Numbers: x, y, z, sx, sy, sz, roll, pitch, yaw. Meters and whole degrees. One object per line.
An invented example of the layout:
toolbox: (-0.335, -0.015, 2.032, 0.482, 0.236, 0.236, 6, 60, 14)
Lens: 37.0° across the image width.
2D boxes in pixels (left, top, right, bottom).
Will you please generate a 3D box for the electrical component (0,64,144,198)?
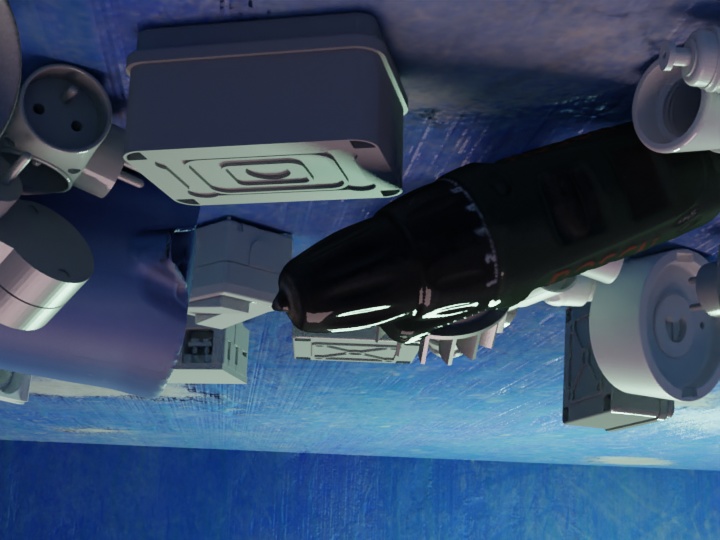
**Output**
electrical component: (-0.140, -0.060, 0.533, 0.079, 0.044, 0.077, 24, 157, -26)

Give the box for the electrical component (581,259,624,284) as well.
electrical component: (0.132, -0.017, 0.689, 0.065, 0.044, 0.044, 8, 165, -5)

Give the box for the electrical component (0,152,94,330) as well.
electrical component: (-0.180, -0.034, 0.489, 0.138, 0.052, 0.074, 33, 115, -31)

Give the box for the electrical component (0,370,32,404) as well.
electrical component: (-0.262, 0.027, 0.751, 0.063, 0.121, 0.079, 0, 166, 18)

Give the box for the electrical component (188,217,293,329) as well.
electrical component: (-0.101, 0.006, 0.767, 0.096, 0.061, 0.062, -12, 160, 43)

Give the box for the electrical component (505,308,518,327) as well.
electrical component: (0.078, 0.019, 0.829, 0.081, 0.043, 0.043, 10, 163, -31)

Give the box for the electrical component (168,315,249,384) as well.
electrical component: (-0.190, 0.072, 1.036, 0.150, 0.061, 0.089, 0, 165, 9)

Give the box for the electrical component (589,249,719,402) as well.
electrical component: (0.212, 0.041, 0.780, 0.108, 0.108, 0.060, 13, 168, -36)

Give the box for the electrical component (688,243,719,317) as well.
electrical component: (0.248, 0.010, 0.704, 0.043, 0.077, 0.079, 11, 163, -33)

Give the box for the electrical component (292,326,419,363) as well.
electrical component: (-0.003, 0.043, 0.911, 0.109, 0.056, 0.108, 2, 166, -2)

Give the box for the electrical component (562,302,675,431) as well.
electrical component: (0.215, 0.075, 0.903, 0.056, 0.108, 0.108, 7, 165, -10)

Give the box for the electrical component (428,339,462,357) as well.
electrical component: (0.074, 0.047, 0.945, 0.048, 0.048, 0.062, -2, 158, 15)

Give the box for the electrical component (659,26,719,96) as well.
electrical component: (0.159, -0.083, 0.429, 0.078, 0.040, 0.040, 3, 166, -5)

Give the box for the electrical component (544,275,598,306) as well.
electrical component: (0.165, 0.010, 0.804, 0.061, 0.035, 0.035, 3, 166, -16)

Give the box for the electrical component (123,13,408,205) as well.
electrical component: (-0.039, -0.069, 0.475, 0.113, 0.057, 0.078, -2, 166, 12)

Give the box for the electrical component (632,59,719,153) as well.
electrical component: (0.160, -0.070, 0.480, 0.065, 0.044, 0.044, 5, 166, -31)

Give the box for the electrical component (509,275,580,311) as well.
electrical component: (0.117, 0.003, 0.764, 0.043, 0.043, 0.081, 7, 165, -19)
